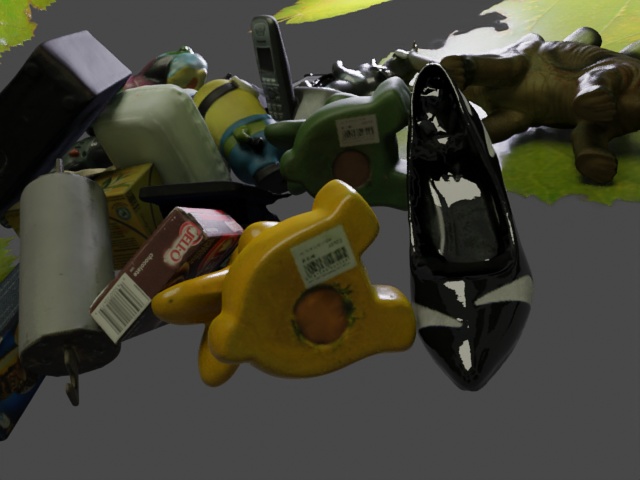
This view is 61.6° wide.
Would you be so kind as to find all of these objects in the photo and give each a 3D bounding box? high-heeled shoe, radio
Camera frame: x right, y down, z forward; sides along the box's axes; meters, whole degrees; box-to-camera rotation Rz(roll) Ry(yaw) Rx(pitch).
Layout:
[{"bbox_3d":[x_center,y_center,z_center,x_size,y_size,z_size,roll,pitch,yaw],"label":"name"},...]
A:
[{"bbox_3d":[0.095,-0.028,0.381,0.086,0.145,0.249,-10,29,15],"label":"high-heeled shoe"},{"bbox_3d":[-0.321,-0.120,0.597,0.229,0.073,0.131,-43,19,17],"label":"radio"}]

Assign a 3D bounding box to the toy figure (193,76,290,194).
[{"bbox_3d":[-0.095,-0.130,0.661,0.089,0.082,0.180,-11,57,-29],"label":"toy figure"}]

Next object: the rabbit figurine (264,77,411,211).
[{"bbox_3d":[0.030,-0.095,0.562,0.159,0.121,0.170,-15,21,16],"label":"rabbit figurine"}]

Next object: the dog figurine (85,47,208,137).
[{"bbox_3d":[-0.316,-0.252,0.909,0.219,0.191,0.109,11,30,-22],"label":"dog figurine"}]

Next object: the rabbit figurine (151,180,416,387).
[{"bbox_3d":[-0.031,0.041,0.402,0.162,0.121,0.173,-34,18,-7],"label":"rabbit figurine"}]

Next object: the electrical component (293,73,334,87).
[{"bbox_3d":[-0.032,-0.229,0.879,0.119,0.047,0.075,-36,34,-30],"label":"electrical component"}]

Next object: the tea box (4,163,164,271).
[{"bbox_3d":[-0.250,-0.019,0.606,0.170,0.098,0.068,-6,34,19],"label":"tea box"}]

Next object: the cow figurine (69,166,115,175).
[{"bbox_3d":[-0.302,-0.062,0.724,0.195,0.085,0.127,0,40,32],"label":"cow figurine"}]

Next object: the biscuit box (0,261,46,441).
[{"bbox_3d":[-0.273,0.085,0.485,0.063,0.059,0.203,-14,31,11],"label":"biscuit box"}]

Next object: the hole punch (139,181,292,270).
[{"bbox_3d":[-0.105,-0.009,0.536,0.142,0.092,0.116,-6,1,18],"label":"hole punch"}]

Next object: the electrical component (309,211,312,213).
[{"bbox_3d":[-0.001,-0.002,0.512,0.063,0.021,0.094,-5,32,22],"label":"electrical component"}]

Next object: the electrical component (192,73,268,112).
[{"bbox_3d":[-0.120,-0.179,0.789,0.134,0.058,0.115,29,51,15],"label":"electrical component"}]

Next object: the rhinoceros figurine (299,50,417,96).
[{"bbox_3d":[0.059,-0.225,0.795,0.190,0.073,0.112,-32,31,-21],"label":"rhinoceros figurine"}]

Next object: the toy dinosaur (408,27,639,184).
[{"bbox_3d":[0.228,-0.167,0.586,0.198,0.104,0.472,-26,39,-27],"label":"toy dinosaur"}]

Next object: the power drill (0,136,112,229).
[{"bbox_3d":[-0.411,-0.106,0.856,0.232,0.085,0.207,-3,38,28],"label":"power drill"}]

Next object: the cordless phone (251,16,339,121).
[{"bbox_3d":[-0.024,-0.186,0.668,0.089,0.184,0.147,-29,31,-25],"label":"cordless phone"}]

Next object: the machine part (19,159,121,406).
[{"bbox_3d":[-0.220,0.026,0.471,0.079,0.079,0.243,-20,58,-2],"label":"machine part"}]
